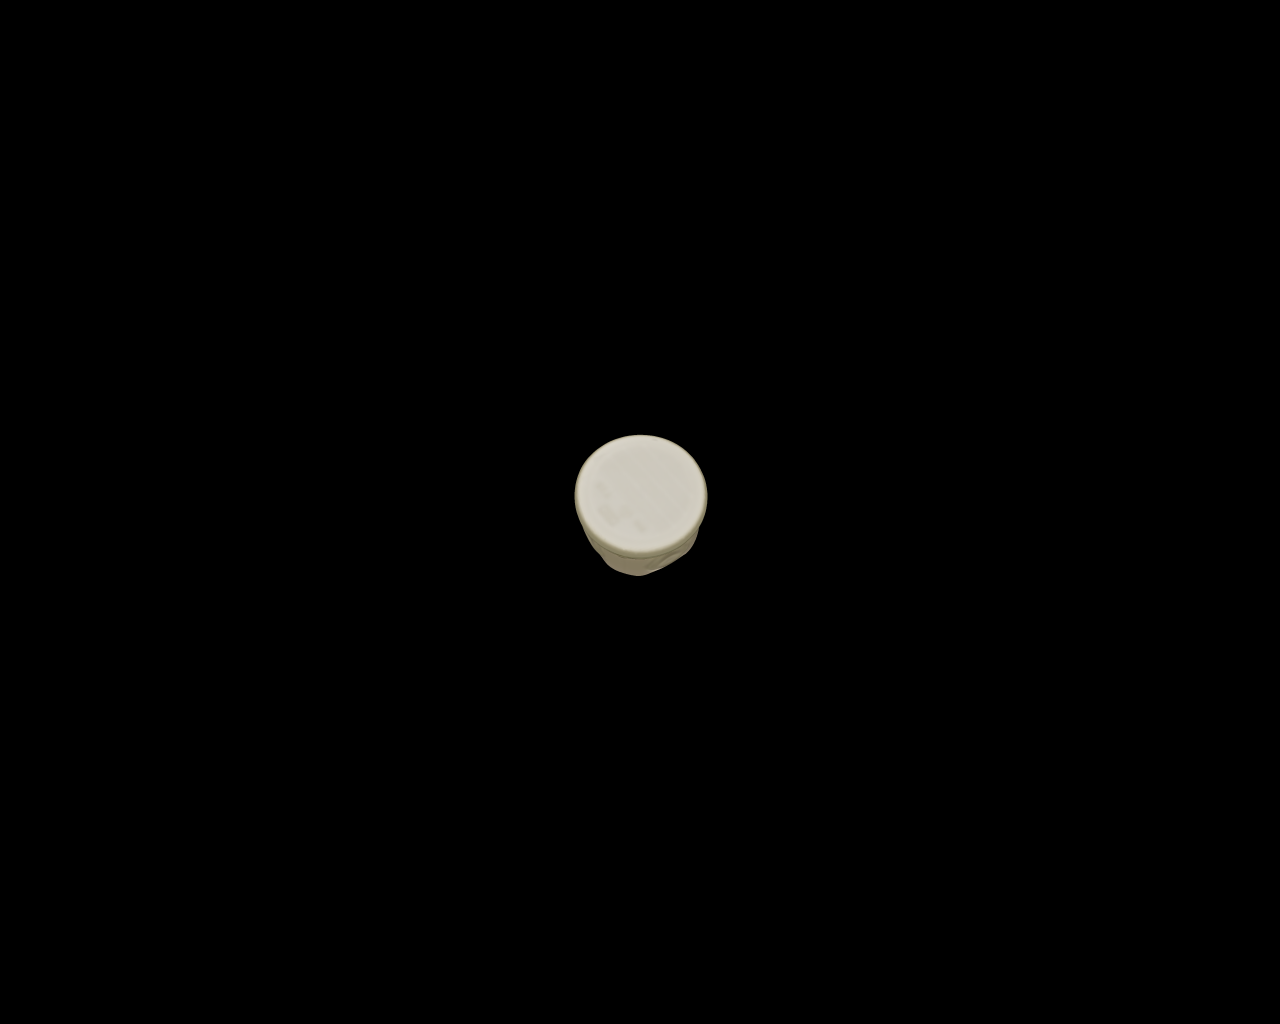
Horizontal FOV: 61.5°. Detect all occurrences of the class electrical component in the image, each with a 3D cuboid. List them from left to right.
[{"bbox_3d":[0.001,-0.003,0.650,0.080,0.080,0.051,0,-23,0],"label":"electrical component"}]
